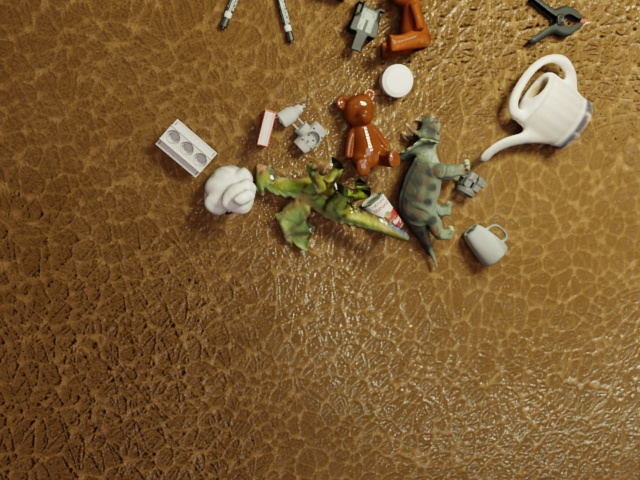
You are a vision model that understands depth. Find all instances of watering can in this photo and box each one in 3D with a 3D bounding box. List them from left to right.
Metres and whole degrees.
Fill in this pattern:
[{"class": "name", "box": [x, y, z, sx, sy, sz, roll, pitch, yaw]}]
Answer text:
[{"class": "watering can", "box": [0.583, -0.316, 1.371, 0.223, 0.347, 0.105, 30, 3, -14]}]

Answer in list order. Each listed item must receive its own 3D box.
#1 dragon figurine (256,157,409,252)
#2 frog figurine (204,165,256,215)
[{"class": "dragon figurine", "box": [0.004, -0.066, 1.316, 0.239, 0.409, 0.124, -44, 9, 29]}, {"class": "frog figurine", "box": [-0.219, -0.114, 1.240, 0.137, 0.121, 0.161, -36, 14, -1]}]
